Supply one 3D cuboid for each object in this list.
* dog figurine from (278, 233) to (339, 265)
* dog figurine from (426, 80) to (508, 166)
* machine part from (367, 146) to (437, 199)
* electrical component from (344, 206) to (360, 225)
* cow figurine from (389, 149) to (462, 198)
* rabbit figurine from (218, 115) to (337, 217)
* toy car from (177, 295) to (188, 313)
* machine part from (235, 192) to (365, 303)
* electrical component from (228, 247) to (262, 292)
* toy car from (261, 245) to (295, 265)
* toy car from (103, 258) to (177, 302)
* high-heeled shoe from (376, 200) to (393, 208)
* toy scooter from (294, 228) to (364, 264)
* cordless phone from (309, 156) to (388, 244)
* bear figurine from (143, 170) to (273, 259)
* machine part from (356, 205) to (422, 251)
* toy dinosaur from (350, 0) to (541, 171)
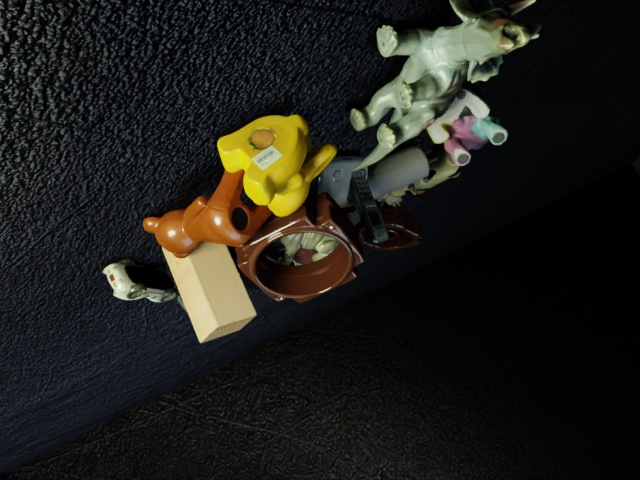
[{"bbox_3d":[-0.030,-0.042,1.042,0.172,0.121,0.190,-18,148,-7],"label":"dog figurine"},{"bbox_3d":[0.263,-0.237,1.005,0.108,0.191,0.219,-37,-163,25],"label":"dog figurine"},{"bbox_3d":[0.146,-0.139,1.162,0.243,0.079,0.079,-24,165,-13],"label":"machine part"},{"bbox_3d":[0.074,-0.055,1.279,0.094,0.021,0.063,-39,153,-5],"label":"electrical component"},{"bbox_3d":[0.245,-0.155,1.272,0.195,0.085,0.127,-24,171,-1],"label":"cow figurine"},{"bbox_3d":[-0.060,-0.111,0.831,0.162,0.122,0.173,-45,150,-18],"label":"rabbit figurine"},{"bbox_3d":[-0.265,0.130,1.346,0.161,0.109,0.103,-21,150,-54],"label":"toy car"},{"bbox_3d":[-0.036,0.018,0.980,0.201,0.087,0.201,-26,135,16],"label":"machine part"},{"bbox_3d":[-0.162,0.047,1.180,0.058,0.134,0.115,2,-176,30],"label":"electrical component"},{"bbox_3d":[-0.107,0.041,1.147,0.053,0.089,0.202,-35,145,11],"label":"toy car"},{"bbox_3d":[-0.353,0.084,1.077,0.056,0.073,0.201,-32,165,7],"label":"toy car"},{"bbox_3d":[0.186,-0.042,1.423,0.086,0.145,0.248,-45,168,11],"label":"high-heeled shoe"},{"bbox_3d":[-0.003,-0.004,1.217,0.184,0.075,0.135,-18,146,24],"label":"toy scooter"},{"bbox_3d":[0.055,-0.069,1.038,0.146,0.184,0.089,-10,162,-48],"label":"cordless phone"},{"bbox_3d":[-0.190,-0.038,0.906,0.196,0.120,0.132,-6,-134,40],"label":"bear figurine"},{"bbox_3d":[0.167,-0.028,1.352,0.179,0.056,0.179,6,157,3],"label":"machine part"},{"bbox_3d":[0.163,-0.234,0.813,0.192,0.131,0.404,-22,171,-17],"label":"toy dinosaur"}]
